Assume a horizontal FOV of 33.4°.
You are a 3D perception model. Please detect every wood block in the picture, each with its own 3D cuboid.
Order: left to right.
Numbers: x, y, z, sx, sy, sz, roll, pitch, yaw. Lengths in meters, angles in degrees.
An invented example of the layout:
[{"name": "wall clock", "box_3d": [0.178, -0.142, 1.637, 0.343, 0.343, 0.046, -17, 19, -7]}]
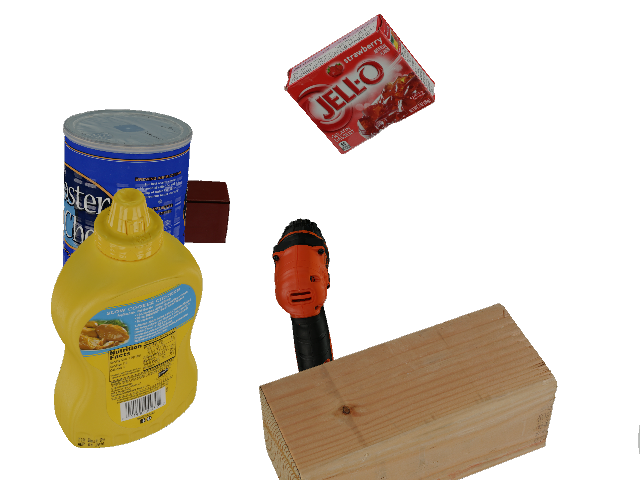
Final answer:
[{"name": "wood block", "box_3d": [0.066, 0.136, 0.825, 0.206, 0.090, 0.091, -17, 46, -14]}]

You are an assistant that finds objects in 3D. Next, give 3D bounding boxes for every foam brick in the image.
[{"name": "foam brick", "box_3d": [-0.140, -0.032, 1.159, 0.078, 0.051, 0.053, 1, 27, -8]}]

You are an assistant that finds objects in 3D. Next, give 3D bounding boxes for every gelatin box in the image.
[{"name": "gelatin box", "box_3d": [0.029, -0.115, 0.796, 0.089, 0.030, 0.073, -28, -58, 26]}]

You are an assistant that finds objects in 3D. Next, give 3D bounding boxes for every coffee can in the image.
[{"name": "coffee can", "box_3d": [-0.161, -0.028, 0.883, 0.103, 0.140, 0.103, 5, 21, -2]}]

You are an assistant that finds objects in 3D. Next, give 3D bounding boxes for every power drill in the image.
[{"name": "power drill", "box_3d": [-0.009, 0.083, 1.029, 0.057, 0.187, 0.184, -9, 18, 4]}]

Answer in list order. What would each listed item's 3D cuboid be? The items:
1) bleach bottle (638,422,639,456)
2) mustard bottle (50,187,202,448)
[{"name": "bleach bottle", "box_3d": [0.284, 0.081, 0.716, 0.103, 0.068, 0.250, 12, 23, 23]}, {"name": "mustard bottle", "box_3d": [-0.122, 0.047, 0.678, 0.096, 0.192, 0.058, -17, 47, -28]}]
